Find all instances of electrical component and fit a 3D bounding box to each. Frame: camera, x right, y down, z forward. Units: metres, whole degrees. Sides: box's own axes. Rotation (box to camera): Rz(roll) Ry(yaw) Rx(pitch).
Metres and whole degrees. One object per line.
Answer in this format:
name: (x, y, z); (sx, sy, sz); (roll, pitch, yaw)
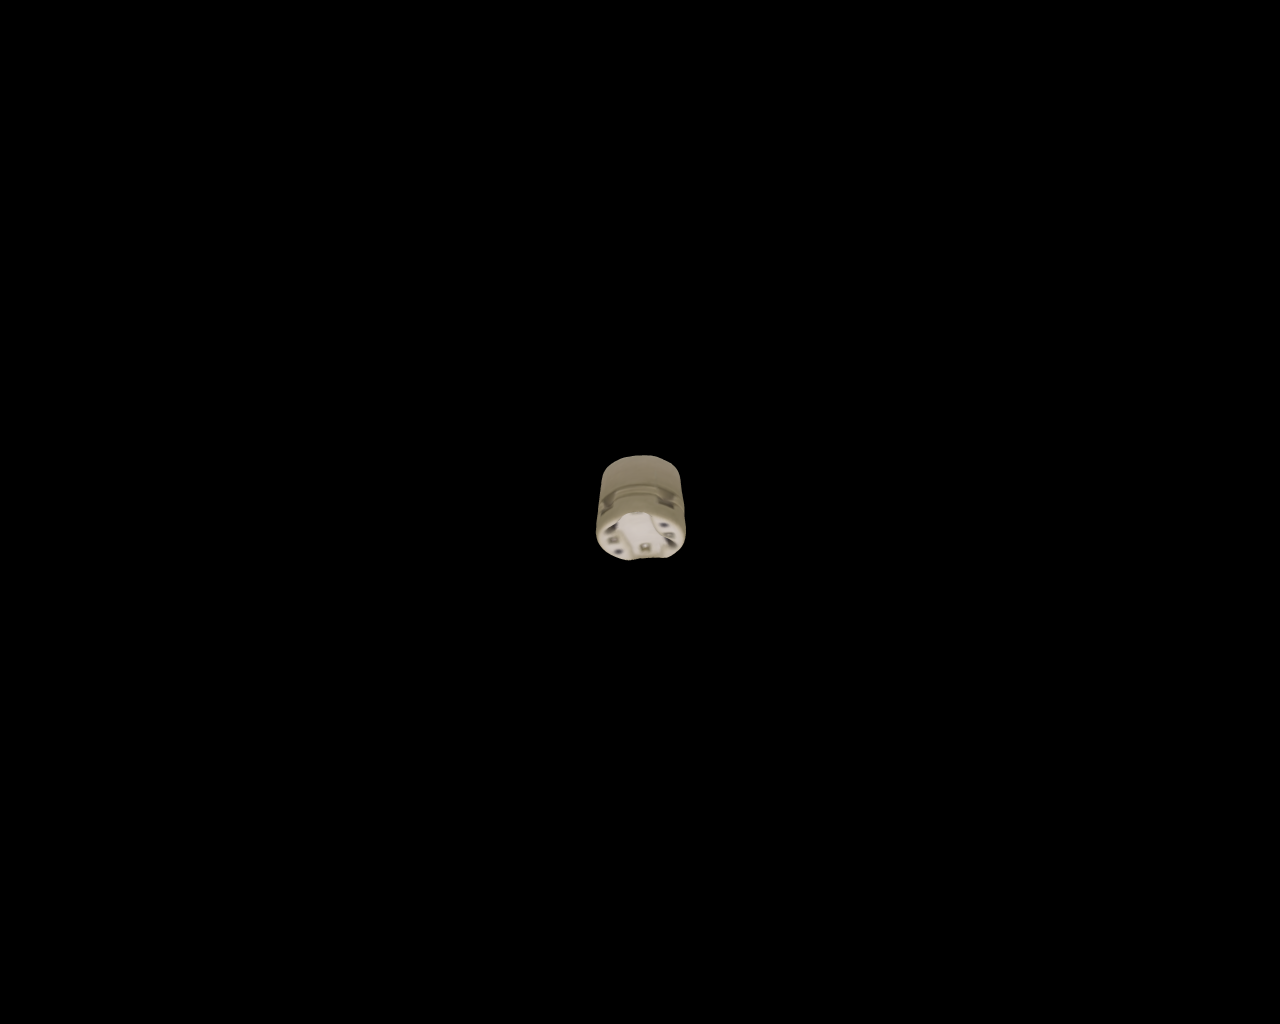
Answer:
electrical component: (0.001, -0.003, 0.650); (0.055, 0.047, 0.055); (0, -36, 0)
